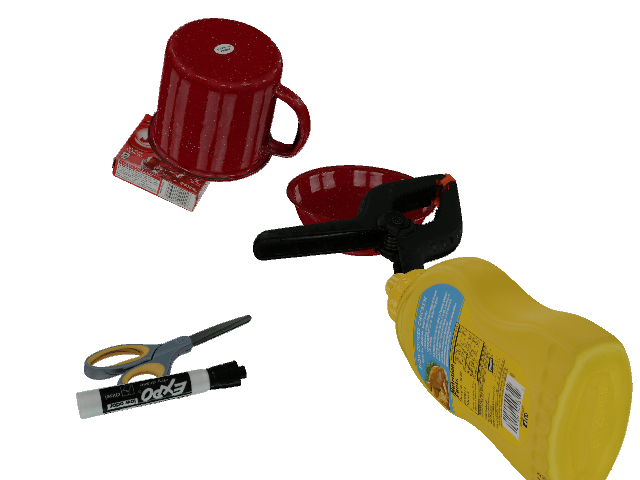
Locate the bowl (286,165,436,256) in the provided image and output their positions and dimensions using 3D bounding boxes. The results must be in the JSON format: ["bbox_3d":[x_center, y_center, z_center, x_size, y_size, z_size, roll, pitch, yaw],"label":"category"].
[{"bbox_3d":[0.042,-0.027,1.151,0.162,0.055,0.162,3,26,-2],"label":"bowl"}]

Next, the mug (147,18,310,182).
[{"bbox_3d":[-0.061,-0.097,0.752,0.117,0.082,0.093,25,45,9],"label":"mug"}]

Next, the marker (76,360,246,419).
[{"bbox_3d":[-0.112,0.105,0.759,0.121,0.020,0.020,-10,3,-16],"label":"marker"}]

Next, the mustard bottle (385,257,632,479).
[{"bbox_3d":[0.096,0.063,0.630,0.058,0.096,0.192,-13,27,-26],"label":"mustard bottle"}]

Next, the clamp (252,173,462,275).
[{"bbox_3d":[0.068,0.004,0.913,0.165,0.036,0.209,35,44,25],"label":"clamp"}]

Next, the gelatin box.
[{"bbox_3d":[-0.148,-0.077,1.043,0.089,0.073,0.030,25,-43,0],"label":"gelatin box"}]

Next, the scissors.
[{"bbox_3d":[-0.143,0.120,1.112,0.201,0.016,0.096,-11,31,-27],"label":"scissors"}]
